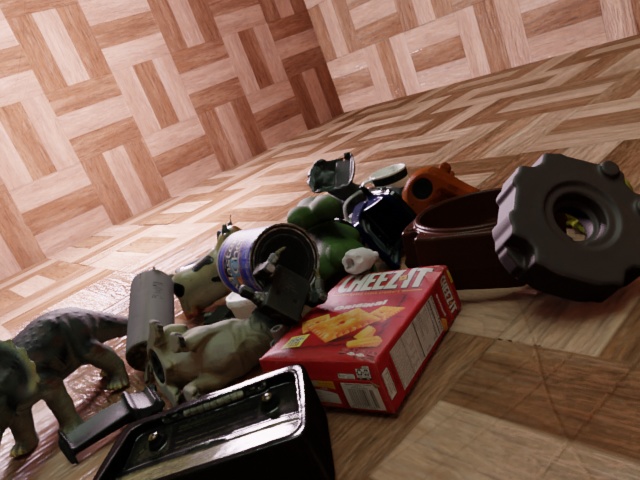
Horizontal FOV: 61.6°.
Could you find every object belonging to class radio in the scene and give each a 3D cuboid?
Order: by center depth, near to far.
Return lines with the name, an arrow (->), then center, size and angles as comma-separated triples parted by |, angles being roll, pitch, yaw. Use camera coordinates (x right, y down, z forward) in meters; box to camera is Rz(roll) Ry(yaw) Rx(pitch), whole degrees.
radio -> -0.104, 0.213, 0.540 | 0.230, 0.073, 0.131 | -20, 17, 6

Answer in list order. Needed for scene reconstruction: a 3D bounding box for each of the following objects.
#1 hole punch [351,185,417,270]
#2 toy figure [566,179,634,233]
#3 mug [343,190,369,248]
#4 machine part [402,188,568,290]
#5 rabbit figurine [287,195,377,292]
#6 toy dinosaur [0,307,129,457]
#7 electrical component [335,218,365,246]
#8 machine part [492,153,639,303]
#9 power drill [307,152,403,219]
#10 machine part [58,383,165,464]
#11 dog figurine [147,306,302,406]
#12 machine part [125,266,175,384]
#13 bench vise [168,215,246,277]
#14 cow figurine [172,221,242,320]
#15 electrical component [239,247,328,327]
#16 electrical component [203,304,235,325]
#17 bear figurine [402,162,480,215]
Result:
hole punch -> 0.108, -0.018, 0.910 | 0.092, 0.142, 0.116 | -48, 13, -6
toy figure -> 0.375, -0.068, 0.807 | 0.089, 0.082, 0.180 | -29, 16, -15
mug -> 0.082, -0.033, 1.023 | 0.107, 0.109, 0.081 | -39, 24, -7
machine part -> 0.231, -0.008, 0.755 | 0.201, 0.087, 0.201 | -6, 19, 33
rabbit figurine -> -0.002, -0.003, 0.843 | 0.121, 0.159, 0.170 | -28, 58, 1
toy dinosaur -> -0.398, 0.175, 0.815 | 0.131, 0.192, 0.405 | -13, 20, 20
electrical component -> 0.025, -0.001, 0.939 | 0.119, 0.075, 0.048 | 22, -12, -35
machine part -> 0.287, -0.017, 0.611 | 0.179, 0.179, 0.056 | -26, -21, -15
power drill -> 0.087, -0.105, 1.110 | 0.232, 0.086, 0.207 | -7, -16, 31
machine part -> -0.281, 0.244, 0.725 | 0.139, 0.039, 0.084 | -27, 23, -22
dog figurine -> -0.136, 0.148, 0.773 | 0.190, 0.121, 0.172 | -18, 16, -38
machine part -> -0.283, 0.131, 0.902 | 0.079, 0.079, 0.243 | -21, 41, 3
bench vise -> -0.204, 0.038, 1.123 | 0.241, 0.128, 0.224 | -23, 15, -21
cow figurine -> -0.188, 0.050, 0.998 | 0.195, 0.127, 0.085 | -30, 5, 7
electrical component -> -0.042, 0.060, 0.669 | 0.045, 0.102, 0.078 | -36, 24, 47
electrical component -> -0.173, 0.137, 0.943 | 0.094, 0.021, 0.063 | -12, 20, 27
bear figurine -> 0.223, -0.068, 0.979 | 0.120, 0.132, 0.195 | -52, -22, 13
